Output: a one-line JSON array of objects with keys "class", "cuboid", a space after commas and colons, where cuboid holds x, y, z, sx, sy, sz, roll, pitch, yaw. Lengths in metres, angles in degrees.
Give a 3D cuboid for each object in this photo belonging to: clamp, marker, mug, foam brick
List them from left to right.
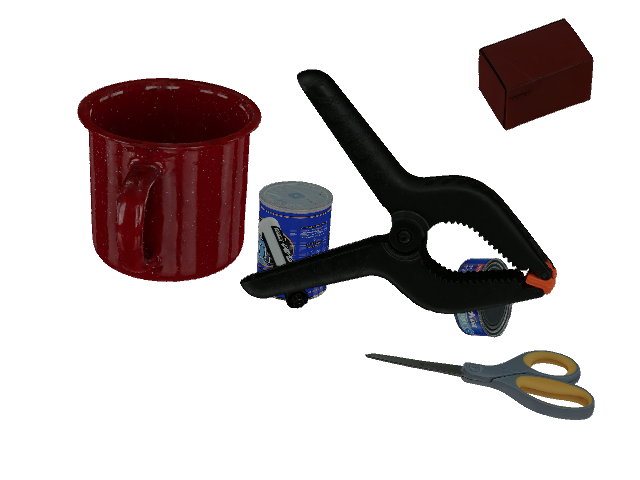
[{"class": "mug", "cuboid": [-0.081, -0.026, 0.551, 0.093, 0.081, 0.117, 7, 28, 4]}, {"class": "marker", "cuboid": [-0.032, 0.019, 0.911, 0.020, 0.020, 0.121, 0, 32, -17]}, {"class": "clamp", "cuboid": [0.056, -0.017, 0.706, 0.210, 0.165, 0.036, 13, 20, 12]}, {"class": "foam brick", "cuboid": [0.175, -0.135, 0.868, 0.078, 0.051, 0.053, -20, -34, -5]}]

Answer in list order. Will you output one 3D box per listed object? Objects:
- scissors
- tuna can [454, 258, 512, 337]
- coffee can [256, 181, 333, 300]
[{"class": "scissors", "cuboid": [0.150, 0.112, 0.964, 0.202, 0.016, 0.096, 17, 29, 16]}, {"class": "tuna can", "cuboid": [0.177, 0.062, 1.161, 0.034, 0.086, 0.086, 0, 0, 34]}, {"class": "coffee can", "cuboid": [-0.038, 0.000, 1.499, 0.103, 0.140, 0.103, 3, 25, -2]}]
